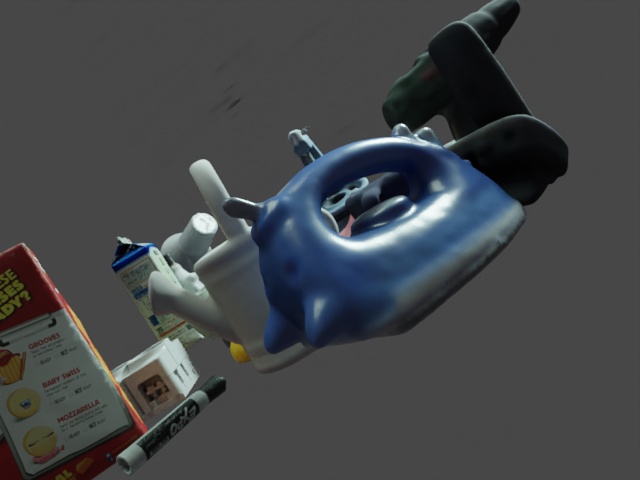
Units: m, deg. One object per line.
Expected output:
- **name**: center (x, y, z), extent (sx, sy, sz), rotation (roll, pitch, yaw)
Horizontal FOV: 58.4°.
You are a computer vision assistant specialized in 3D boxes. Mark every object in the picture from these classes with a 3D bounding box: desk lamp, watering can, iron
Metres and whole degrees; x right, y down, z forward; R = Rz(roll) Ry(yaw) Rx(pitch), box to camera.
- **desk lamp**: center (-0.235, 0.056, 1.228), extent (0.202, 0.213, 0.118), rotation (-27, 6, 47)
- **watering can**: center (-0.070, 0.018, 0.518), extent (0.173, 0.194, 0.100), rotation (-33, 4, -28)
- **iron**: center (0.053, -0.021, 0.449), extent (0.259, 0.141, 0.118), rotation (-34, 4, -30)

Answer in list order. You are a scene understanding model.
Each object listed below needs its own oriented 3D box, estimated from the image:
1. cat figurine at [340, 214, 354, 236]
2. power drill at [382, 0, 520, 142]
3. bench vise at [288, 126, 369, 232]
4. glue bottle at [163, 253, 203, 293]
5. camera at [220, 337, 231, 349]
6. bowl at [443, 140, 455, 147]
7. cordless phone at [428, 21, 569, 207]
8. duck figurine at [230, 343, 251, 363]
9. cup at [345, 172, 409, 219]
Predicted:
- **cat figurine**: center (0.006, 0.003, 0.706), extent (0.128, 0.118, 0.067), rotation (-32, 4, -9)
- **power drill**: center (0.202, -0.172, 0.723), extent (0.230, 0.208, 0.075), rotation (-32, 4, -12)
- **bench vise**: center (0.010, -0.077, 0.952), extent (0.121, 0.220, 0.207), rotation (-32, 4, -8)
- **glue bottle**: center (-0.256, 0.100, 1.123), extent (0.078, 0.173, 0.037), rotation (-31, 4, 9)
- **camera**: center (-0.106, 0.075, 0.792), extent (0.143, 0.101, 0.136), rotation (-34, 4, -31)
- **bowl**: center (0.183, -0.100, 0.974), extent (0.167, 0.075, 0.167), rotation (-31, 4, 3)
- **cordless phone**: center (0.148, -0.115, 0.588), extent (0.147, 0.185, 0.094), rotation (-28, 5, 44)
- **duck figurine**: center (-0.072, 0.074, 0.638), extent (0.105, 0.086, 0.077), rotation (-35, 5, -42)
- **cup**: center (0.081, -0.019, 0.564), extent (0.091, 0.095, 0.118), rotation (-30, 4, 24)
